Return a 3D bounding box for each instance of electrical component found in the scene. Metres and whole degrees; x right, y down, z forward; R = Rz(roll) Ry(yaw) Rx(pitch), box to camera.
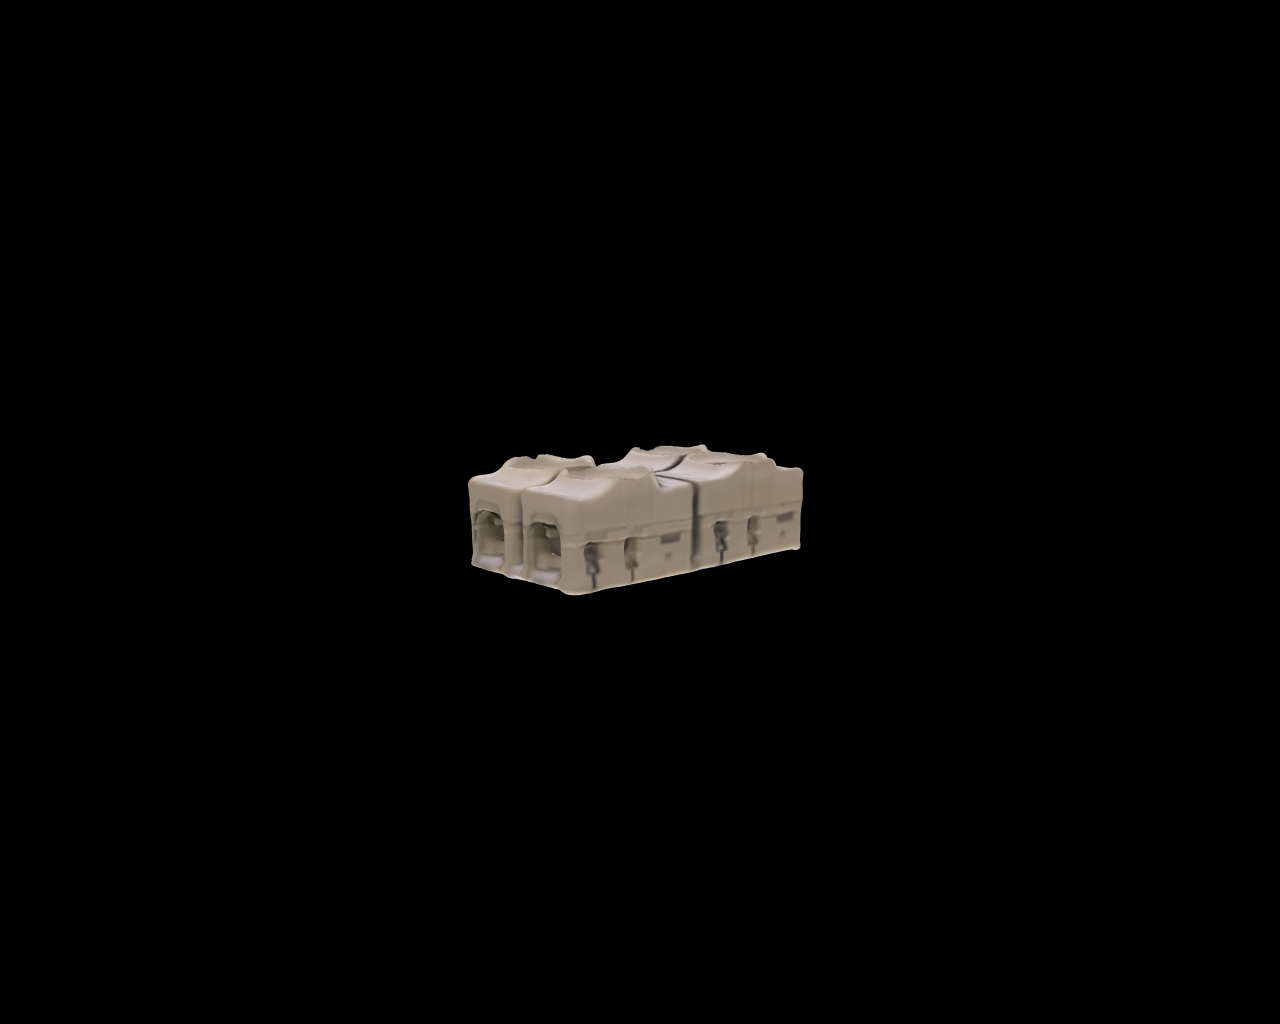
[{"bbox_3d":[0.001,-0.003,0.650,0.186,0.060,0.105,-8,13,-39],"label":"electrical component"}]
